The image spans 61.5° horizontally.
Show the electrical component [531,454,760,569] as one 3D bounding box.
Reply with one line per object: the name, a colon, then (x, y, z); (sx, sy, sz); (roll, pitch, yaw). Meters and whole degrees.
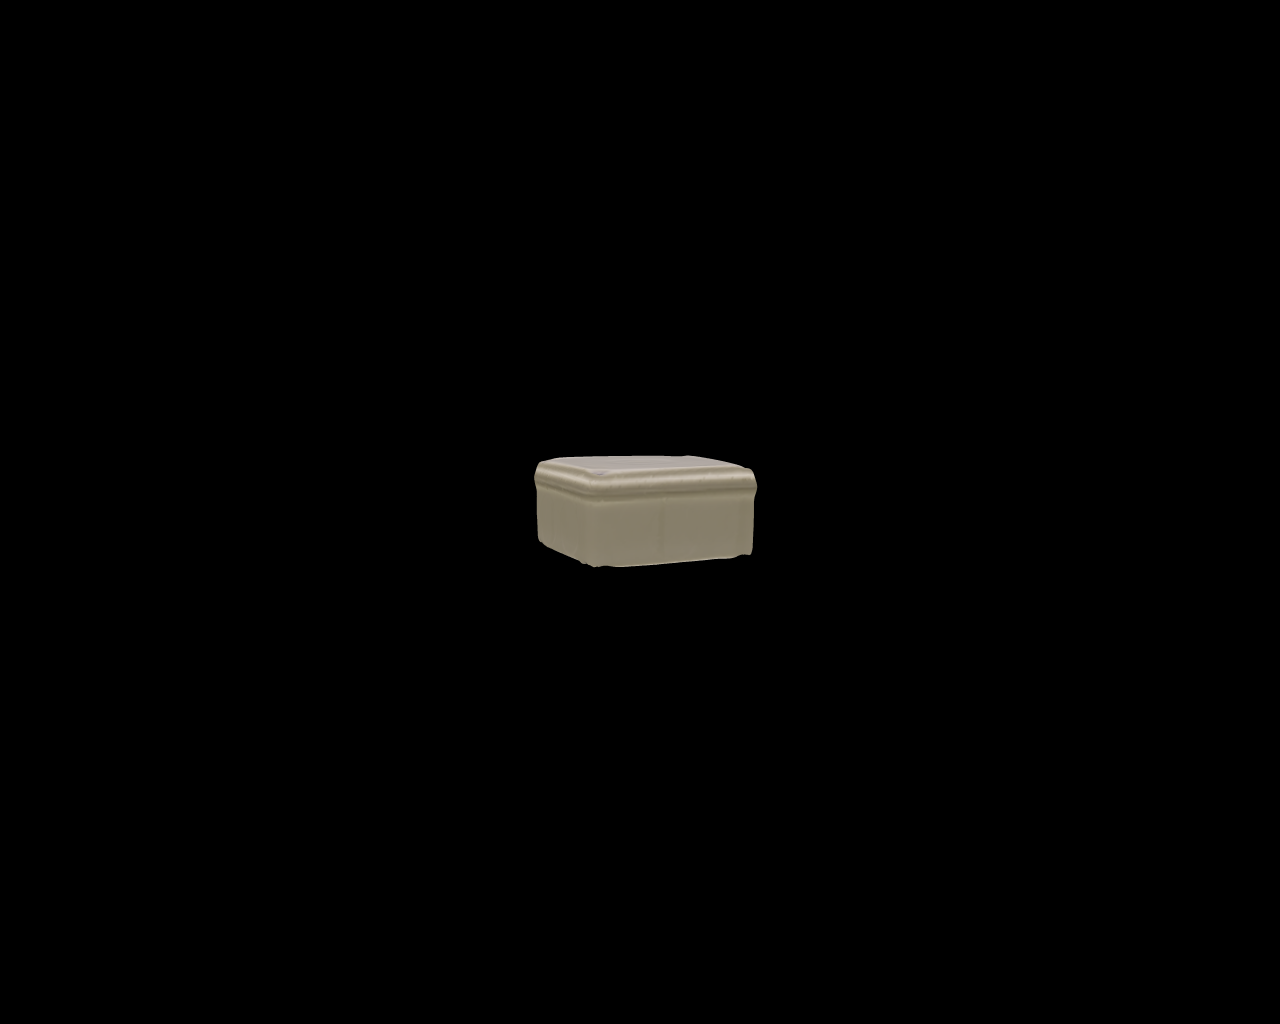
electrical component: (0.001, -0.003, 0.650); (0.109, 0.056, 0.109); (-3, 8, -22)
